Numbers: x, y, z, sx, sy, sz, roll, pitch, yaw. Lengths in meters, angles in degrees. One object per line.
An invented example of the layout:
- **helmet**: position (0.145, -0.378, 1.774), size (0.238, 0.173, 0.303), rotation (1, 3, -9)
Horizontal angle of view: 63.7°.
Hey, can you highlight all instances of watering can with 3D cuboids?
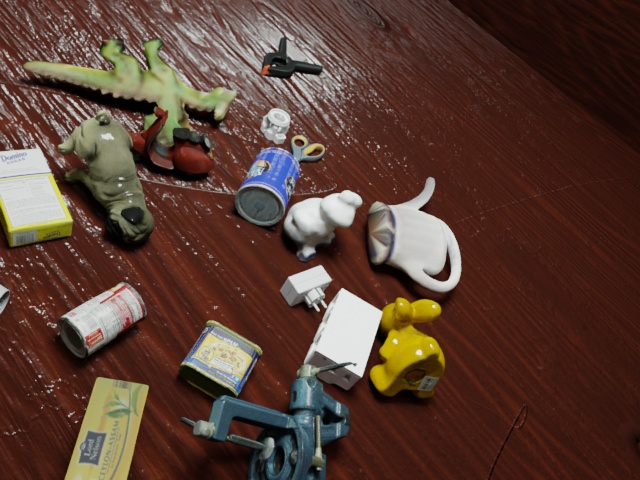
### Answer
- **watering can**: position (0.207, -0.033, 1.172), size (0.224, 0.102, 0.356), rotation (13, 47, -19)

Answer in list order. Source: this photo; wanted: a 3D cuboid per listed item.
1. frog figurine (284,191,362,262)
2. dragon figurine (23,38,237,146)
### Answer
- **frog figurine**: position (0.003, -0.052, 1.033), size (0.138, 0.156, 0.125), rotation (-12, 56, -37)
- **dragon figurine**: position (-0.377, -0.300, 1.100), size (0.413, 0.120, 0.246), rotation (-17, 69, -30)
